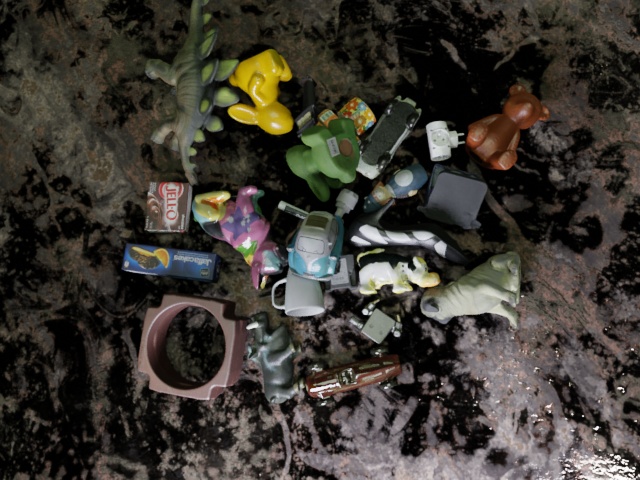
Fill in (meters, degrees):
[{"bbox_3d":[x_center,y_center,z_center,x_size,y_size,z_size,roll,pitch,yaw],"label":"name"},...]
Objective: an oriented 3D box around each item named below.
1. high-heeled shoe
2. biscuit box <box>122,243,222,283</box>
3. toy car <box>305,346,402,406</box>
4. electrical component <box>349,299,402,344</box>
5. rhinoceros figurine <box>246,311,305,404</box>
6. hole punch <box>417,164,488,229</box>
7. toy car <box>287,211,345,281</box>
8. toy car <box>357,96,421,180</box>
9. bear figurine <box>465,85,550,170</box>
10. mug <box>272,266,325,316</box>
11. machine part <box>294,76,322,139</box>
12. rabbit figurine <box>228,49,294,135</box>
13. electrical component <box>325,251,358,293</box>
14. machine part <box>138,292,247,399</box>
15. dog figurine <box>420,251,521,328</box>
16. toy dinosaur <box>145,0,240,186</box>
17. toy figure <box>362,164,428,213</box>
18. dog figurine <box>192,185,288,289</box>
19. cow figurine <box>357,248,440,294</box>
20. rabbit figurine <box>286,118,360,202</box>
[{"bbox_3d":[0.184,0.016,1.143,0.249,0.086,0.145,37,113,-5],"label":"high-heeled shoe"},{"bbox_3d":[-0.317,0.049,1.159,0.203,0.059,0.062,7,82,4],"label":"biscuit box"},{"bbox_3d":[0.069,0.279,1.110,0.202,0.053,0.089,-13,78,2],"label":"toy car"},{"bbox_3d":[0.123,0.173,1.126,0.102,0.045,0.078,41,84,8],"label":"electrical component"},{"bbox_3d":[-0.095,0.241,1.118,0.112,0.073,0.190,-15,83,11],"label":"rhinoceros figurine"},{"bbox_3d":[0.284,-0.096,1.146,0.142,0.092,0.115,14,115,-4],"label":"hole punch"},{"bbox_3d":[-0.002,-0.003,1.094,0.109,0.102,0.161,13,59,11],"label":"toy car"},{"bbox_3d":[0.147,-0.227,1.181,0.073,0.056,0.201,34,82,7],"label":"toy car"},{"bbox_3d":[0.404,-0.243,1.137,0.196,0.132,0.120,-43,89,2],"label":"bear figurine"},{"bbox_3d":[-0.047,0.102,1.134,0.110,0.080,0.107,-6,69,9],"label":"mug"},{"bbox_3d":[-0.027,-0.295,1.179,0.039,0.084,0.139,12,61,-26],"label":"machine part"},{"bbox_3d":[-0.124,-0.309,1.182,0.162,0.122,0.173,-24,100,2],"label":"rabbit figurine"},{"bbox_3d":[0.040,0.051,1.148,0.075,0.047,0.119,-4,83,2],"label":"electrical component"},{"bbox_3d":[-0.260,0.215,1.107,0.201,0.087,0.201,6,87,12],"label":"machine part"},{"bbox_3d":[0.313,0.091,1.113,0.191,0.121,0.172,3,38,25],"label":"dog figurine"},{"bbox_3d":[-0.270,-0.352,1.160,0.199,0.105,0.471,-4,89,29],"label":"toy dinosaur"},{"bbox_3d":[0.158,-0.109,1.163,0.154,0.057,0.064,-32,37,-2],"label":"toy figure"},{"bbox_3d":[-0.165,0.001,1.138,0.192,0.108,0.219,-10,84,0],"label":"dog figurine"},{"bbox_3d":[0.162,0.062,1.115,0.167,0.068,0.098,-7,81,16],"label":"cow figurine"},{"bbox_3d":[0.005,-0.171,1.147,0.121,0.170,0.159,-39,112,-35],"label":"rabbit figurine"}]
